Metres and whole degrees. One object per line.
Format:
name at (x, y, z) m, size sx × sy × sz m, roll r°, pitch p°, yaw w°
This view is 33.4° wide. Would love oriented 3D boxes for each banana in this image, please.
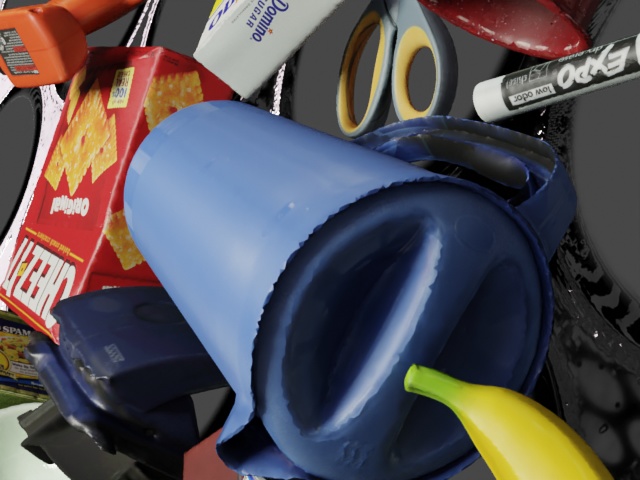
banana at (0.084, 0.129, 0.356) m, size 0.037 × 0.069 × 0.198 m, roll 87°, pitch 170°, yaw -58°

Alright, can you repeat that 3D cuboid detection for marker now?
marker at (0.117, -0.071, 0.439) m, size 0.121 × 0.020 × 0.020 m, roll -13°, pitch 62°, yaw 43°

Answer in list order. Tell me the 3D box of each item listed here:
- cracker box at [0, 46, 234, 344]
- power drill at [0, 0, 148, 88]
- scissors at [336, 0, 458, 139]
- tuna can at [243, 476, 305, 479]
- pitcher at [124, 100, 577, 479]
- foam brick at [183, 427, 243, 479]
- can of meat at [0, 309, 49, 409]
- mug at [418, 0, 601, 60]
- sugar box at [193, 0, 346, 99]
cracker box at (-0.155, -0.033, 0.778) m, size 0.164 × 0.072 × 0.214 m, roll 19°, pitch 89°, yaw 58°
power drill at (-0.131, -0.175, 0.753) m, size 0.187 × 0.057 × 0.185 m, roll -37°, pitch 24°, yaw -30°
scissors at (0.053, -0.142, 0.549) m, size 0.096 × 0.016 × 0.202 m, roll 38°, pitch 119°, yaw 47°
tuna can at (0.005, 0.122, 0.451) m, size 0.086 × 0.086 × 0.034 m, roll 23°, pitch 94°, yaw 57°
pitcher at (-0.003, 0.001, 0.507) m, size 0.243 × 0.149 × 0.145 m, roll 36°, pitch 118°, yaw 59°
foam brick at (-0.032, 0.137, 0.528) m, size 0.051 × 0.052 × 0.078 m, roll -39°, pitch 43°, yaw 38°
can of meat at (-0.232, 0.102, 0.792) m, size 0.057 × 0.101 × 0.084 m, roll -52°, pitch 39°, yaw 23°
mug at (0.081, -0.140, 0.458) m, size 0.081 × 0.117 × 0.093 m, roll -65°, pitch 25°, yaw -1°
sugar box at (-0.016, -0.164, 0.619) m, size 0.093 × 0.048 × 0.176 m, roll -41°, pitch 20°, yaw 30°
